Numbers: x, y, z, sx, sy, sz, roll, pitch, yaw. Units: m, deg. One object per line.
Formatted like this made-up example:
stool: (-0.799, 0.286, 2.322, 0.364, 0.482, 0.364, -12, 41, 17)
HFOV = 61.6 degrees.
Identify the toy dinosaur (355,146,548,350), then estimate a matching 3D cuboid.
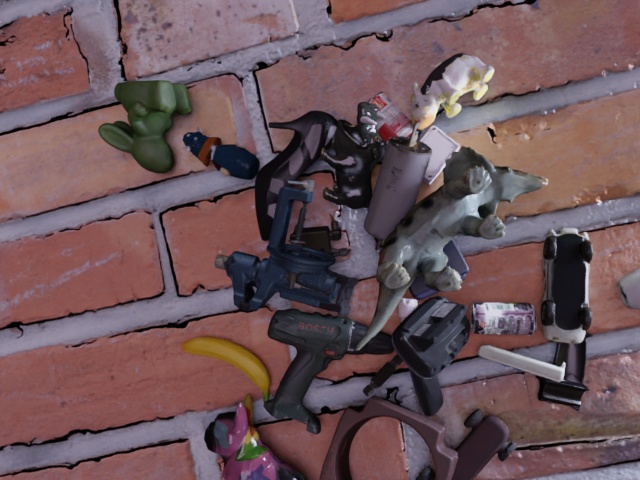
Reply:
toy dinosaur: (0.176, -0.007, 0.861, 0.405, 0.192, 0.131, -42, 98, 2)

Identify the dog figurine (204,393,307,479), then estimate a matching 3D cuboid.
dog figurine: (-0.106, 0.388, 0.952, 0.192, 0.108, 0.219, -5, 87, 6)

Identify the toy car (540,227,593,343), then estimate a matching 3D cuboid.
toy car: (0.419, 0.075, 0.916, 0.074, 0.056, 0.201, 5, 73, 13)

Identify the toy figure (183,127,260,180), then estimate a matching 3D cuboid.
toy figure: (-0.191, -0.160, 1.017, 0.155, 0.064, 0.057, 24, 128, 12)

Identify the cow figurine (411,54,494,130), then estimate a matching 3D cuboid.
cow figurine: (0.214, -0.268, 0.951, 0.167, 0.068, 0.098, -33, 66, -12)

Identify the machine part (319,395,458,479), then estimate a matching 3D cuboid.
machine part: (0.117, 0.384, 0.912, 0.201, 0.087, 0.201, 18, 85, 24)

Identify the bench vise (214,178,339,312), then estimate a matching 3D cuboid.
bench vise: (-0.065, 0.008, 0.924, 0.224, 0.129, 0.240, 15, 100, 19)

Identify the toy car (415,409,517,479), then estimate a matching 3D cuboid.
toy car: (0.250, 0.390, 0.934, 0.089, 0.053, 0.202, 40, 93, 22)

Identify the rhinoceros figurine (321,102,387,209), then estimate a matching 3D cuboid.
rhinoceros figurine: (0.063, -0.145, 0.942, 0.112, 0.073, 0.190, 14, 114, 21)

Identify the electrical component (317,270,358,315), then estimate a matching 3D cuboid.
electrical component: (0.002, 0.089, 0.981, 0.119, 0.047, 0.074, 12, 87, 25)

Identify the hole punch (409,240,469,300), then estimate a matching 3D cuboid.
hole punch: (0.191, 0.037, 0.944, 0.142, 0.092, 0.116, -27, 80, 9)

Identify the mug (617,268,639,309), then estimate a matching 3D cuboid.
mug: (0.567, 0.088, 0.901, 0.107, 0.081, 0.109, -17, 91, 17)

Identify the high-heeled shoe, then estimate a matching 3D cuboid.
high-heeled shoe: (-0.039, -0.118, 1.005, 0.145, 0.086, 0.248, 2, 107, -22)

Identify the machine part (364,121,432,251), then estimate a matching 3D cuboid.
machine part: (0.132, -0.086, 0.922, 0.079, 0.079, 0.243, 20, 121, 8)

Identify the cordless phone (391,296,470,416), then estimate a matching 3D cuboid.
cordless phone: (0.209, 0.206, 0.940, 0.089, 0.146, 0.184, 8, 123, 46)

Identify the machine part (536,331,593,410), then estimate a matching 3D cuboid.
machine part: (0.426, 0.218, 0.929, 0.084, 0.039, 0.138, 14, 90, 13)

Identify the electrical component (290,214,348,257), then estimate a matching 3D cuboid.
electrical component: (-0.003, -0.002, 0.994, 0.102, 0.045, 0.078, -10, 115, 10)

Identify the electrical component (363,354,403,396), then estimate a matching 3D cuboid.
electrical component: (0.111, 0.239, 0.951, 0.021, 0.063, 0.094, 43, 78, 14)

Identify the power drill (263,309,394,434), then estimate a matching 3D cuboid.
power drill: (0.002, 0.233, 0.961, 0.232, 0.086, 0.207, 20, 94, -1)

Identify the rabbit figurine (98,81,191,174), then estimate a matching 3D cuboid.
rabbit figurine: (-0.330, -0.209, 1.011, 0.159, 0.121, 0.170, -1, 102, 1)
